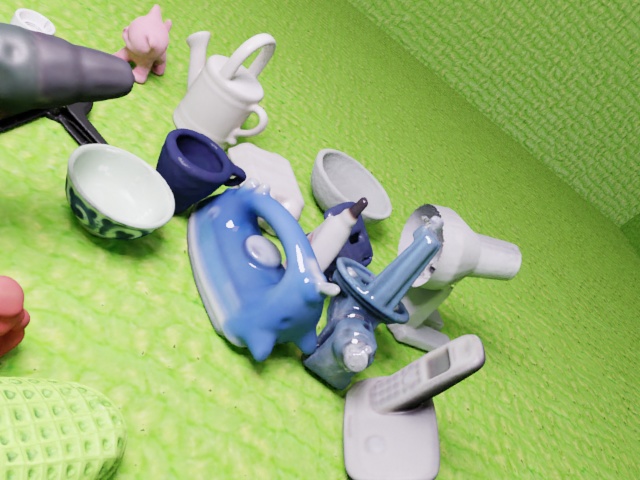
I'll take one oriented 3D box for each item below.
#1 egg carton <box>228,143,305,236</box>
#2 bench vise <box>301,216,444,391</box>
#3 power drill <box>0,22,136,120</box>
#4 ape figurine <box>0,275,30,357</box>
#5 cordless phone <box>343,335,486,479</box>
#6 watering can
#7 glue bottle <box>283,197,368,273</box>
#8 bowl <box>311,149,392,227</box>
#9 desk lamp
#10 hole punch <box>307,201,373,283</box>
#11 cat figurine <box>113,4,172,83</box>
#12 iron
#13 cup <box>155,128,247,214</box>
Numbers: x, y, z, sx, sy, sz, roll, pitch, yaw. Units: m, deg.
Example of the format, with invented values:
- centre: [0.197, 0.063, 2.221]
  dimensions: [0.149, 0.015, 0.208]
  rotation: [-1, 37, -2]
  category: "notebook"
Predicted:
- centre: [-0.085, -0.077, 0.860]
  dimensions: [0.108, 0.069, 0.150]
  rotation: [16, 39, -40]
  category: "egg carton"
- centre: [0.082, 0.078, 0.713]
  dimensions: [0.122, 0.219, 0.207]
  rotation: [28, 33, -25]
  category: "bench vise"
- centre: [-0.297, -0.096, 0.477]
  dimensions: [0.230, 0.208, 0.075]
  rotation: [2, 49, -50]
  category: "power drill"
- centre: [-0.258, 0.063, 0.440]
  dimensions: [0.076, 0.092, 0.078]
  rotation: [54, 31, 17]
  category: "ape figurine"
- centre: [0.111, 0.191, 0.638]
  dimensions: [0.094, 0.184, 0.147]
  rotation: [32, 31, -20]
  category: "cordless phone"
- centre: [-0.141, -0.241, 0.874]
  dimensions: [0.173, 0.193, 0.101]
  rotation: [36, 30, -13]
  category: "watering can"
- centre: [0.007, 0.003, 0.765]
  dimensions: [0.037, 0.173, 0.078]
  rotation: [33, 31, -19]
  category: "glue bottle"
- centre: [0.043, -0.079, 1.015]
  dimensions: [0.168, 0.074, 0.167]
  rotation: [31, 31, -21]
  category: "bowl"
- centre: [0.185, 0.060, 0.871]
  dimensions: [0.204, 0.213, 0.117]
  rotation: [24, 34, -31]
  category: "desk lamp"
- centre: [0.039, 0.002, 0.888]
  dimensions: [0.101, 0.091, 0.109]
  rotation: [49, 30, 10]
  category: "hole punch"
- centre: [-0.264, -0.310, 0.889]
  dimensions: [0.067, 0.117, 0.128]
  rotation: [37, 30, -11]
  category: "cat figurine"
- centre: [-0.073, 0.010, 0.688]
  dimensions: [0.119, 0.141, 0.258]
  rotation: [3, 48, -49]
  category: "iron"
- centre: [-0.163, -0.076, 0.736]
  dimensions: [0.118, 0.094, 0.091]
  rotation: [17, 38, -39]
  category: "cup"
